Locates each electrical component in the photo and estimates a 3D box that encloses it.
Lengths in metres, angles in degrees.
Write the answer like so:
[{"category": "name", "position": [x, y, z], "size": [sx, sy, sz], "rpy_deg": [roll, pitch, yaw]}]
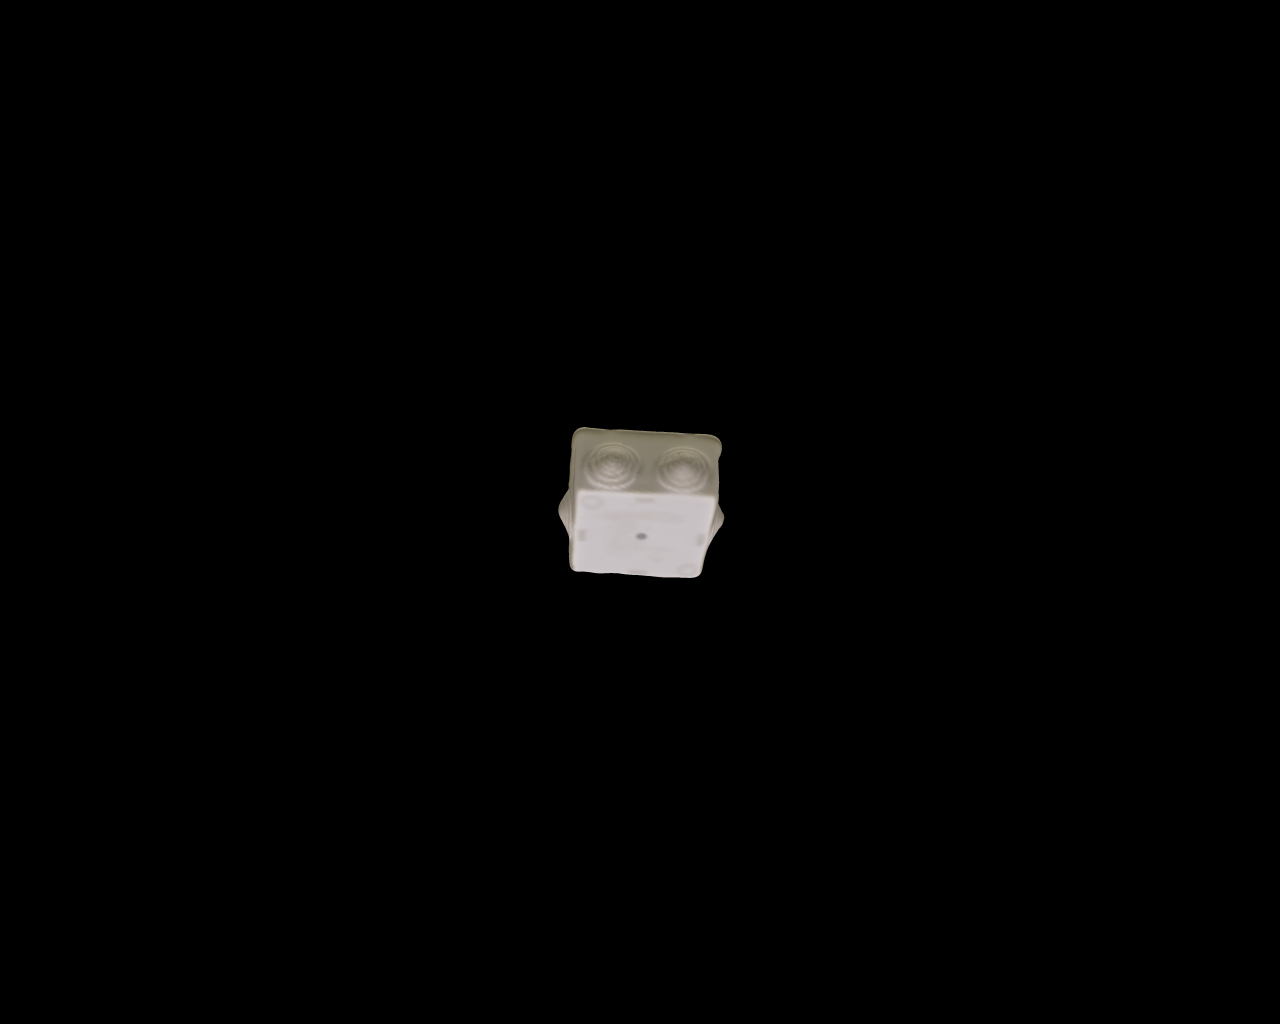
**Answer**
[{"category": "electrical component", "position": [0.001, -0.003, 0.650], "size": [0.100, 0.048, 0.099], "rpy_deg": [4, -39, -4]}]
